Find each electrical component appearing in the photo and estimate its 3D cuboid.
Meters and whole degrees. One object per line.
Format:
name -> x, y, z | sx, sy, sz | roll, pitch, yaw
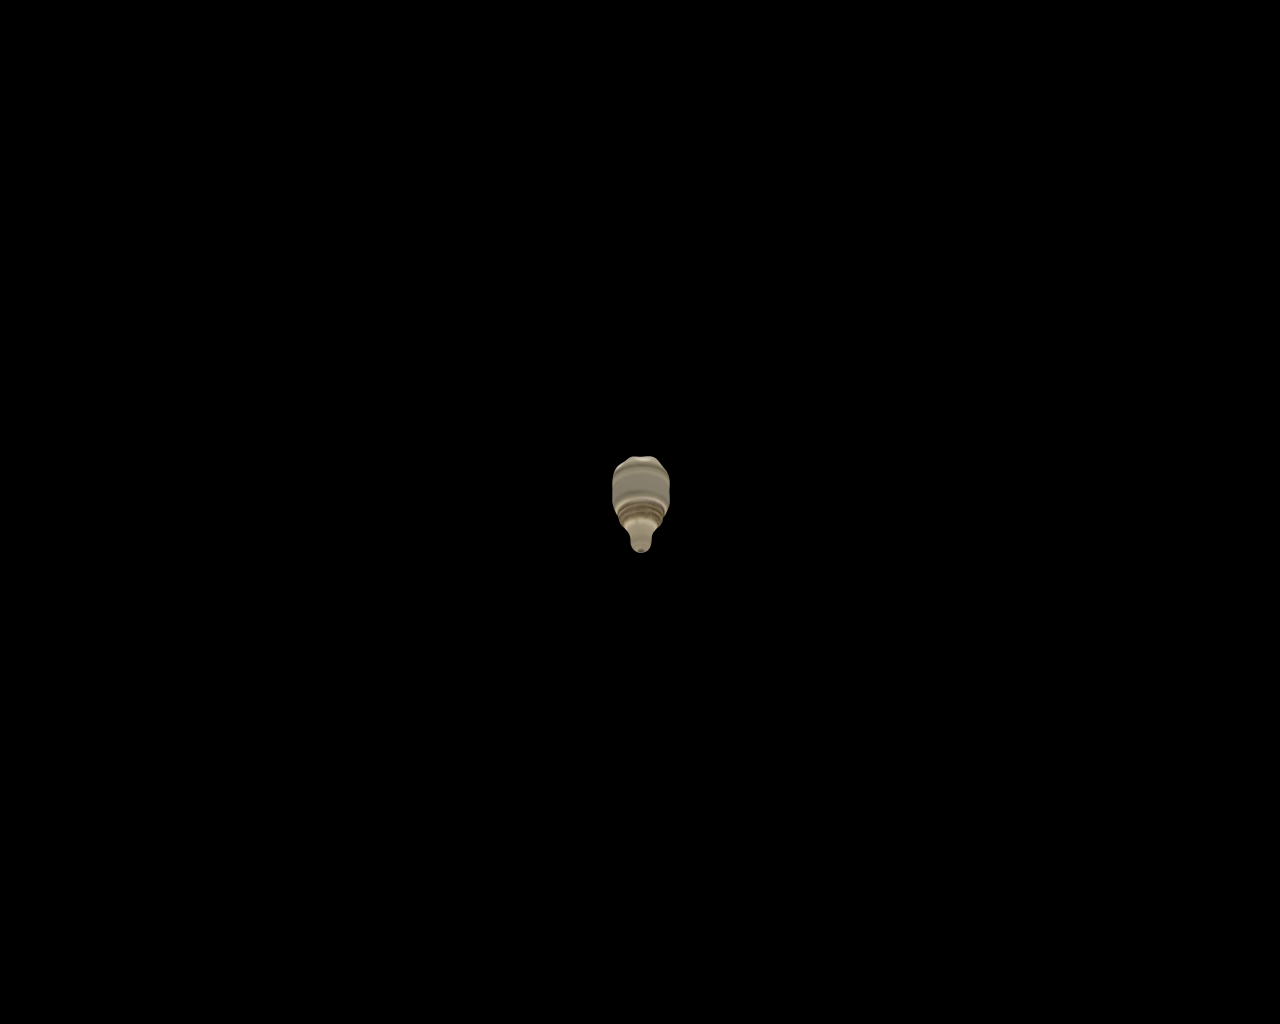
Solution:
electrical component -> 0.001, -0.003, 0.650 | 0.035, 0.061, 0.035 | 0, -31, 0
